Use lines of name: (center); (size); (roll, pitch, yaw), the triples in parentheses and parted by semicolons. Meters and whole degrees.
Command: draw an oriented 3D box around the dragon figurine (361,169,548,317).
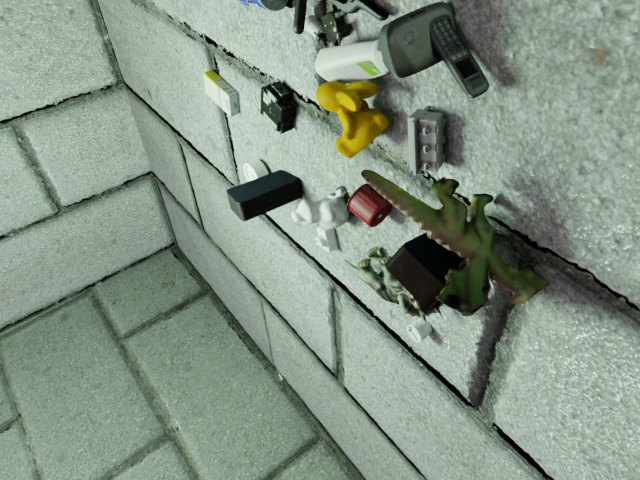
dragon figurine: (0.253, 0.020, 0.965); (0.120, 0.409, 0.249); (128, 151, -47)

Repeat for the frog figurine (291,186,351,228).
frog figurine: (0.005, -0.075, 1.497); (0.137, 0.161, 0.121); (4, 121, 61)
